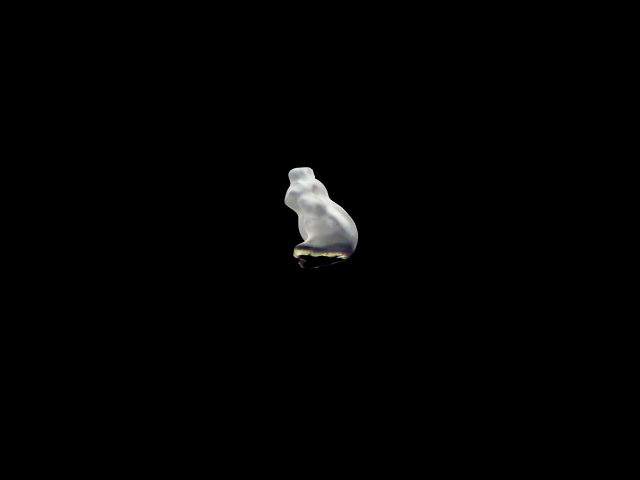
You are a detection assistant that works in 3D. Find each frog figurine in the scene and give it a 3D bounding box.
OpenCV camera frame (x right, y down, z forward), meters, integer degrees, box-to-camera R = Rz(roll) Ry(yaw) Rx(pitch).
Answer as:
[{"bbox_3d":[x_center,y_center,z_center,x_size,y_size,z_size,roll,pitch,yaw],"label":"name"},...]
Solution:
[{"bbox_3d":[0.003,-0.043,0.850,0.122,0.162,0.136,-8,-18,25],"label":"frog figurine"}]
